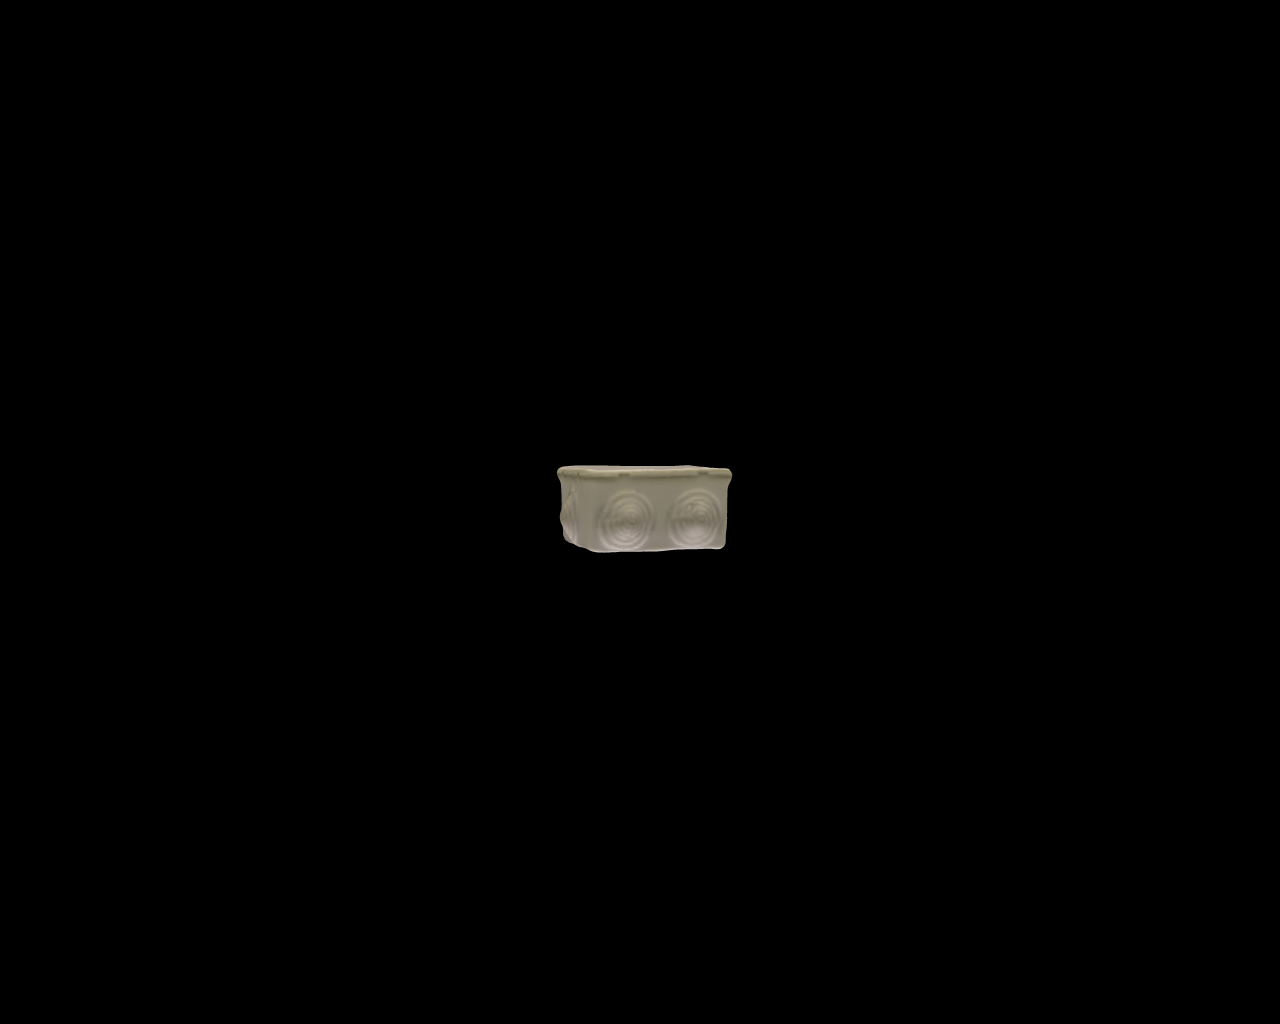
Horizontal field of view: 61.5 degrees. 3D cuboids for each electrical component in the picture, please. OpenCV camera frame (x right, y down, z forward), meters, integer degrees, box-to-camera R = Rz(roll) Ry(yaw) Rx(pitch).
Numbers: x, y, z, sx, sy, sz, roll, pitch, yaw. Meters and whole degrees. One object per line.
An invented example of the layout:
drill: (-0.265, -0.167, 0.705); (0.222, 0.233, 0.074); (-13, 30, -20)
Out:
electrical component: (0.001, -0.003, 0.650); (0.100, 0.048, 0.100); (-1, 4, -15)
